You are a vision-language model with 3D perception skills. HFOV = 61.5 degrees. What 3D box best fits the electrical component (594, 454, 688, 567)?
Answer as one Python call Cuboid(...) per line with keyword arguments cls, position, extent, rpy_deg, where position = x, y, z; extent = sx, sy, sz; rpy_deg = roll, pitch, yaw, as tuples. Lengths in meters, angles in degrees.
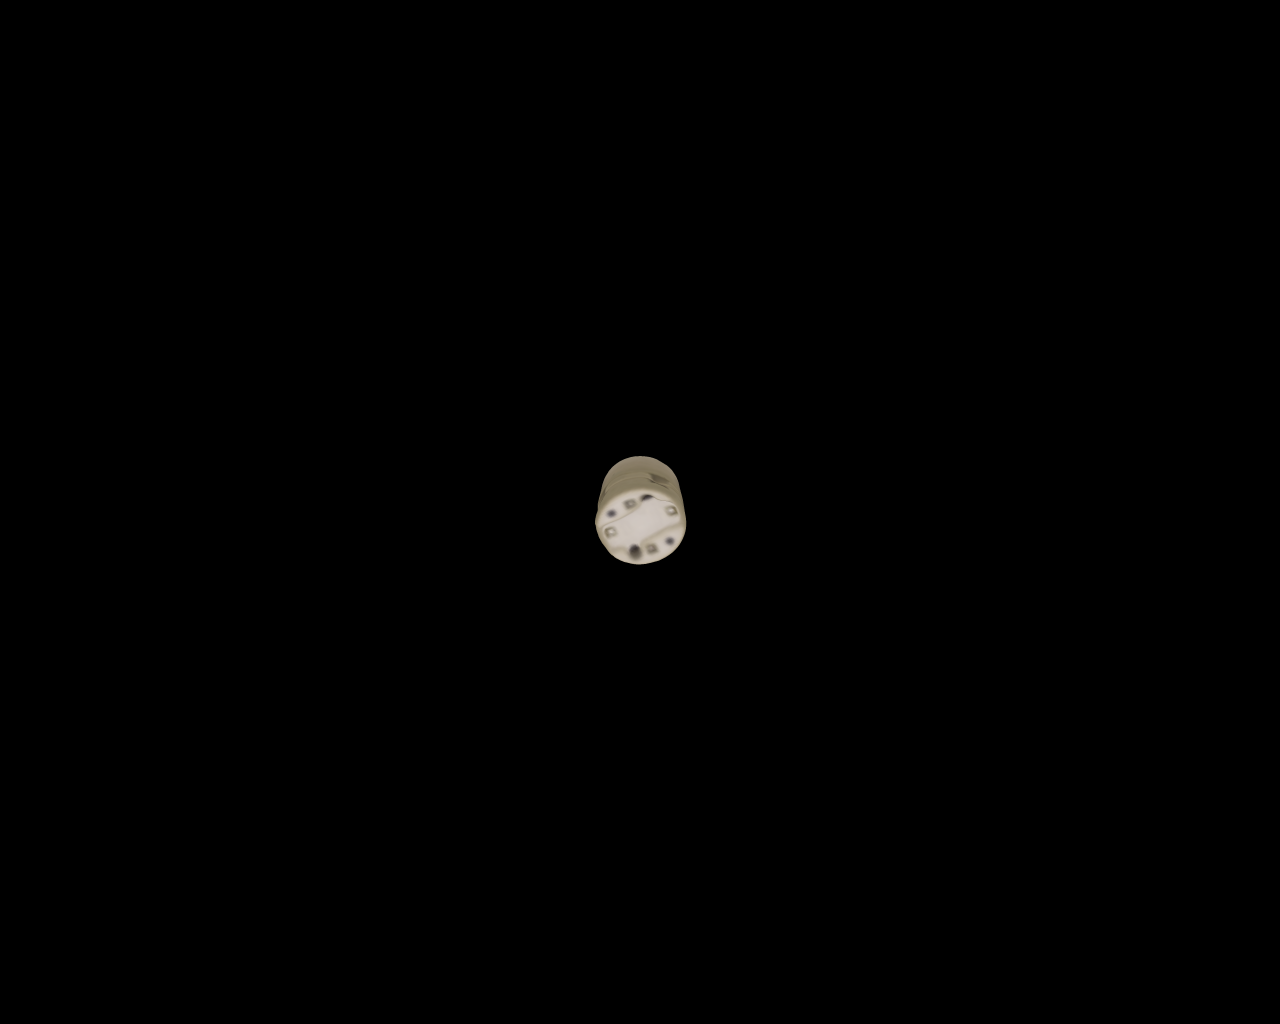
Cuboid(cls="electrical component", position=(0.001, -0.003, 0.650), extent=(0.055, 0.055, 0.047), rpy_deg=(0, 31, 0))
